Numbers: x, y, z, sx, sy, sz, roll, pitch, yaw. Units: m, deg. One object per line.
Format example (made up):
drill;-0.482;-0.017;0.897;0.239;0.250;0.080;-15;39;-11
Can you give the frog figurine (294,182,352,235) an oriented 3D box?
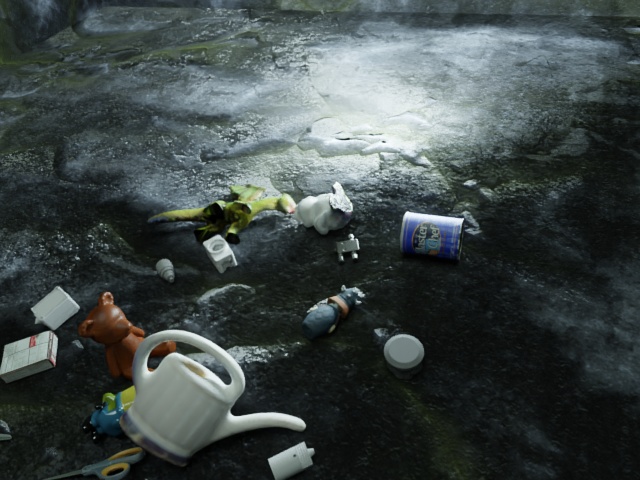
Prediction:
frog figurine;0.004;-0.071;1.409;0.157;0.121;0.141;-32;42;32

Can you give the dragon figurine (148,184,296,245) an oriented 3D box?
dragon figurine;-0.264;-0.097;1.494;0.410;0.120;0.247;6;28;14

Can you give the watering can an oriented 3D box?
watering can;-0.217;0.324;0.967;0.347;0.104;0.225;37;87;-3
